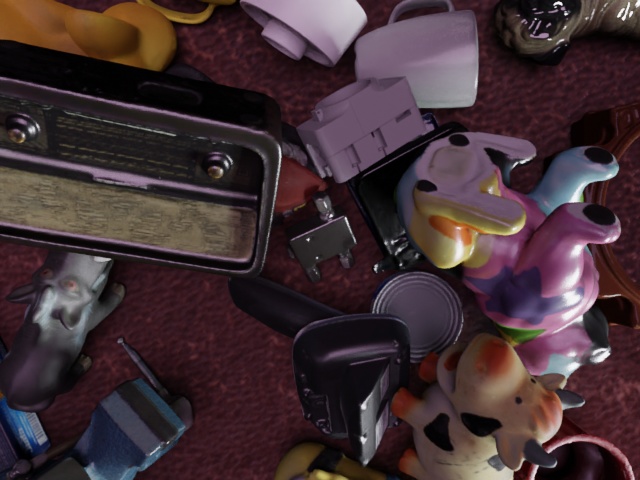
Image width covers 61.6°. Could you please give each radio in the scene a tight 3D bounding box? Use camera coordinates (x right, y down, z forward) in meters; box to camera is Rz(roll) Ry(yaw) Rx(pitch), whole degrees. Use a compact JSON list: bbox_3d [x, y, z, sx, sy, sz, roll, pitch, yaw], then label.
[{"bbox_3d":[-0.143,-0.056,0.398,0.230,0.073,0.131,9,124,-12],"label":"radio"}]

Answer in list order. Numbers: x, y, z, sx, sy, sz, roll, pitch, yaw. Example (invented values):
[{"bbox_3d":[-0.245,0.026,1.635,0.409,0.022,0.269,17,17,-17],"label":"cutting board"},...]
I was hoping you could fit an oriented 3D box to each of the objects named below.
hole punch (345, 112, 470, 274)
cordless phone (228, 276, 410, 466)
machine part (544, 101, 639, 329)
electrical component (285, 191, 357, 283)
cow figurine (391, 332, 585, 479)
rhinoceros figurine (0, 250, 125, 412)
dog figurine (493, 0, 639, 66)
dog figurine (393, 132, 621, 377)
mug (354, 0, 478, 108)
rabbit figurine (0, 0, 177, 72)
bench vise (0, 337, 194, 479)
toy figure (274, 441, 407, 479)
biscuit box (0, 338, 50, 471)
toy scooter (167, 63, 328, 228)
[{"bbox_3d":[0.087,-0.047,0.498,0.142,0.092,0.115,-29,117,-2],"label":"hole punch"},{"bbox_3d":[-0.011,0.107,0.500,0.184,0.146,0.089,23,50,28],"label":"cordless phone"},{"bbox_3d":[0.321,-0.026,0.489,0.202,0.087,0.200,-6,91,-1],"label":"machine part"},{"bbox_3d":[-0.001,-0.002,0.499,0.063,0.021,0.093,-23,131,-1],"label":"electrical component"},{"bbox_3d":[0.127,0.150,0.431,0.127,0.194,0.085,22,49,32],"label":"cow figurine"},{"bbox_3d":[-0.235,0.059,0.481,0.073,0.112,0.190,26,100,1],"label":"rhinoceros figurine"},{"bbox_3d":[0.277,-0.203,0.489,0.190,0.121,0.172,-41,88,15],"label":"dog figurine"},{"bbox_3d":[0.149,0.035,0.441,0.192,0.108,0.219,9,132,12],"label":"dog figurine"},{"bbox_3d":[0.085,-0.172,0.491,0.107,0.080,0.109,-4,81,8],"label":"mug"},{"bbox_3d":[-0.204,-0.168,0.458,0.173,0.163,0.121,-16,120,-26],"label":"rabbit figurine"},{"bbox_3d":[-0.217,0.229,0.473,0.129,0.224,0.240,35,121,3],"label":"bench vise"},{"bbox_3d":[0.043,0.247,0.490,0.180,0.089,0.082,15,89,4],"label":"toy figure"},{"bbox_3d":[-0.335,0.128,0.507,0.063,0.059,0.202,-25,91,-1],"label":"biscuit box"},{"bbox_3d":[-0.090,-0.064,0.495,0.184,0.075,0.135,30,92,2],"label":"toy scooter"}]
